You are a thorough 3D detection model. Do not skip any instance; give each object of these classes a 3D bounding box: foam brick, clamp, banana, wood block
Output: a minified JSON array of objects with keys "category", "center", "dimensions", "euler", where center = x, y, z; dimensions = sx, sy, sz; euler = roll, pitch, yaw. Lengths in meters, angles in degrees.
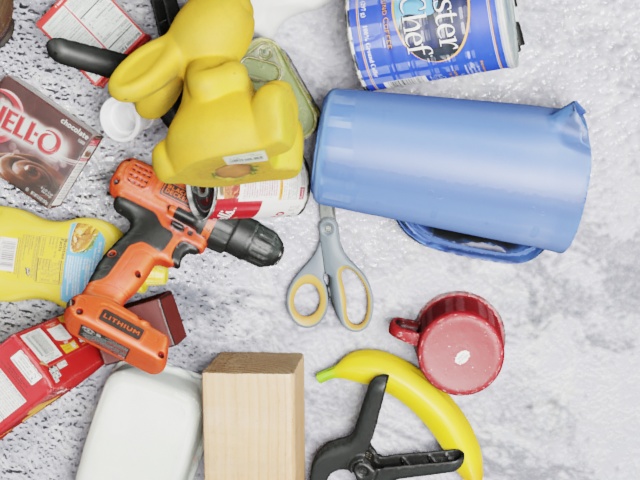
[{"category":"foam brick","center":[-0.183,0.089,1.076],"dimensions":[0.078,0.053,0.051],"euler":[-17,95,8]},{"category":"clamp","center":[-0.147,-0.156,1.016],"dimensions":[0.210,0.036,0.164],"euler":[50,55,-8]},{"category":"banana","center":[0.095,0.165,1.065],"dimensions":[0.198,0.037,0.070],"euler":[35,118,3]},{"category":"wood block","center":[-0.063,0.222,1.060],"dimensions":[0.090,0.090,0.206],"euler":[0,97,6]},{"category":"clamp","center":[0.043,0.210,1.057],"dimensions":[0.172,0.039,0.120],"euler":[-33,91,20]}]

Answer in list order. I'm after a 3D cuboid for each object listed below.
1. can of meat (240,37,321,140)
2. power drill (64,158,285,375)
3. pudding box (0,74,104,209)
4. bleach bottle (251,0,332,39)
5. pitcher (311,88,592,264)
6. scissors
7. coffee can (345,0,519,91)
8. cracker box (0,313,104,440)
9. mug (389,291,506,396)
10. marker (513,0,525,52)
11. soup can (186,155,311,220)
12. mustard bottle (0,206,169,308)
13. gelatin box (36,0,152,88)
[{"category":"can of meat","center":[-0.041,-0.138,1.016],"dimensions":[0.057,0.084,0.102],"euler":[-29,93,9]},{"category":"power drill","center":[-0.144,0.030,1.022],"dimensions":[0.184,0.057,0.187],"euler":[26,61,-3]},{"category":"pudding box","center":[-0.288,-0.099,1.072],"dimensions":[0.113,0.039,0.090],"euler":[34,99,2]},{"category":"bleach bottle","center":[0.003,-0.267,1.008],"dimensions":[0.251,0.068,0.102],"euler":[-40,92,12]},{"category":"pitcher","center":[0.116,-0.061,0.981],"dimensions":[0.243,0.145,0.149],"euler":[8,90,1]},{"category":"scissors","center":[-0.007,0.001,1.064],"dimensions":[0.096,0.016,0.202],"euler":[-20,94,8]},{"category":"coffee can","center":[0.103,-0.197,0.974],"dimensions":[0.140,0.102,0.103],"euler":[-7,96,16]},{"category":"cracker box","center":[-0.324,0.165,1.045],"dimensions":[0.214,0.164,0.072],"euler":[-38,90,9]},{"category":"mug","center":[0.123,0.098,1.028],"dimensions":[0.117,0.081,0.093],"euler":[18,99,4]},{"category":"marker","center":[0.176,-0.238,1.013],"dimensions":[0.020,0.020,0.121],"euler":[-10,96,7]},{"category":"soup can","center":[-0.068,-0.054,1.016],"dimensions":[0.102,0.069,0.068],"euler":[-3,98,-30]},{"category":"mustard bottle","center":[-0.247,0.024,1.072],"dimensions":[0.191,0.058,0.096],"euler":[7,85,5]},{"category":"gelatin box","center":[-0.223,-0.207,1.056],"dimensions":[0.073,0.030,0.089],"euler":[-44,90,8]}]
